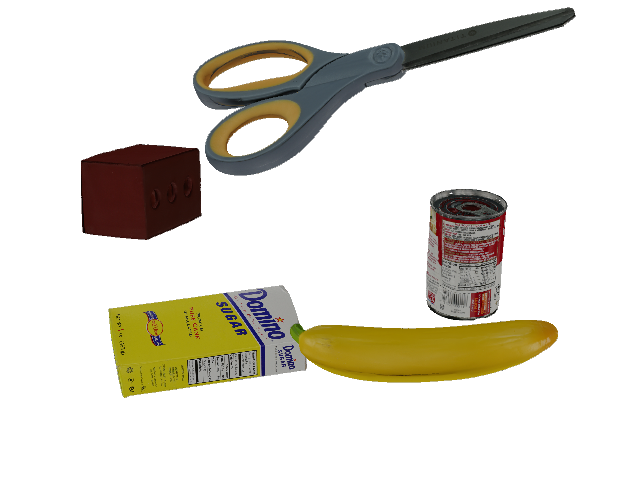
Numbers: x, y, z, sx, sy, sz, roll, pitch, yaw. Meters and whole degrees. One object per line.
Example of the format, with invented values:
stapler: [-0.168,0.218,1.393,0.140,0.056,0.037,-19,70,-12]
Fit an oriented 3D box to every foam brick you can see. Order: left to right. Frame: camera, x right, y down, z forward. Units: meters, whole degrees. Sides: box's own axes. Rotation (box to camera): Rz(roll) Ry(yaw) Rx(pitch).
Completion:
foam brick: [-0.125,-0.036,0.750,0.051,0.053,0.078,7,17,22]

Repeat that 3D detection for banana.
banana: [0.068,0.074,0.757,0.198,0.037,0.069,1,28,11]

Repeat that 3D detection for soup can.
soup can: [0.130,0.013,0.960,0.068,0.102,0.068,0,24,0]

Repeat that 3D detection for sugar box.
sugar box: [-0.108,0.093,1.015,0.176,0.048,0.093,-10,35,-11]

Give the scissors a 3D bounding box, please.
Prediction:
scissors: [0.023,-0.075,0.541,0.202,0.096,0.016,0,-35,22]
